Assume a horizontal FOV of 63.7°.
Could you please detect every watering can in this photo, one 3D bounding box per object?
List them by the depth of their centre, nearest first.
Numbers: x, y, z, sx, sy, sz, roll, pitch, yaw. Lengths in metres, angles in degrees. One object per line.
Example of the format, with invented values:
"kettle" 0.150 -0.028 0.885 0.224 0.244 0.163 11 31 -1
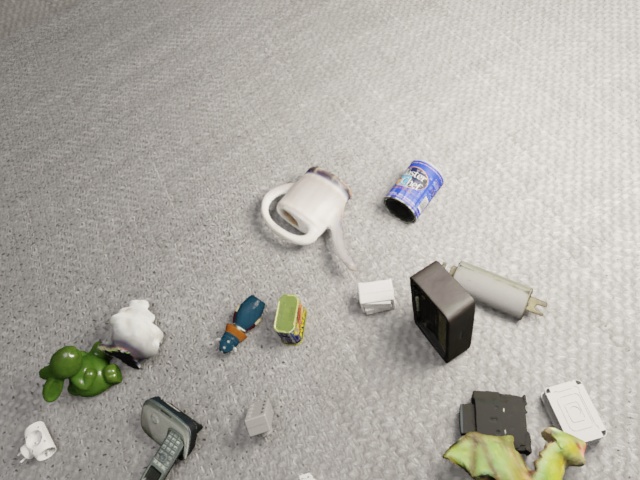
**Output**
"watering can" 0.004 -0.068 1.357 0.351 0.102 0.227 30 70 28

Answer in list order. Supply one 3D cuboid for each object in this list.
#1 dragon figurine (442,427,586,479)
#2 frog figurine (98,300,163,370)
"dragon figurine" 0.312 0.471 0.920 0.411 0.119 0.248 -24 45 -3
"frog figurine" -0.453 0.218 1.278 0.137 0.120 0.163 25 53 -11
